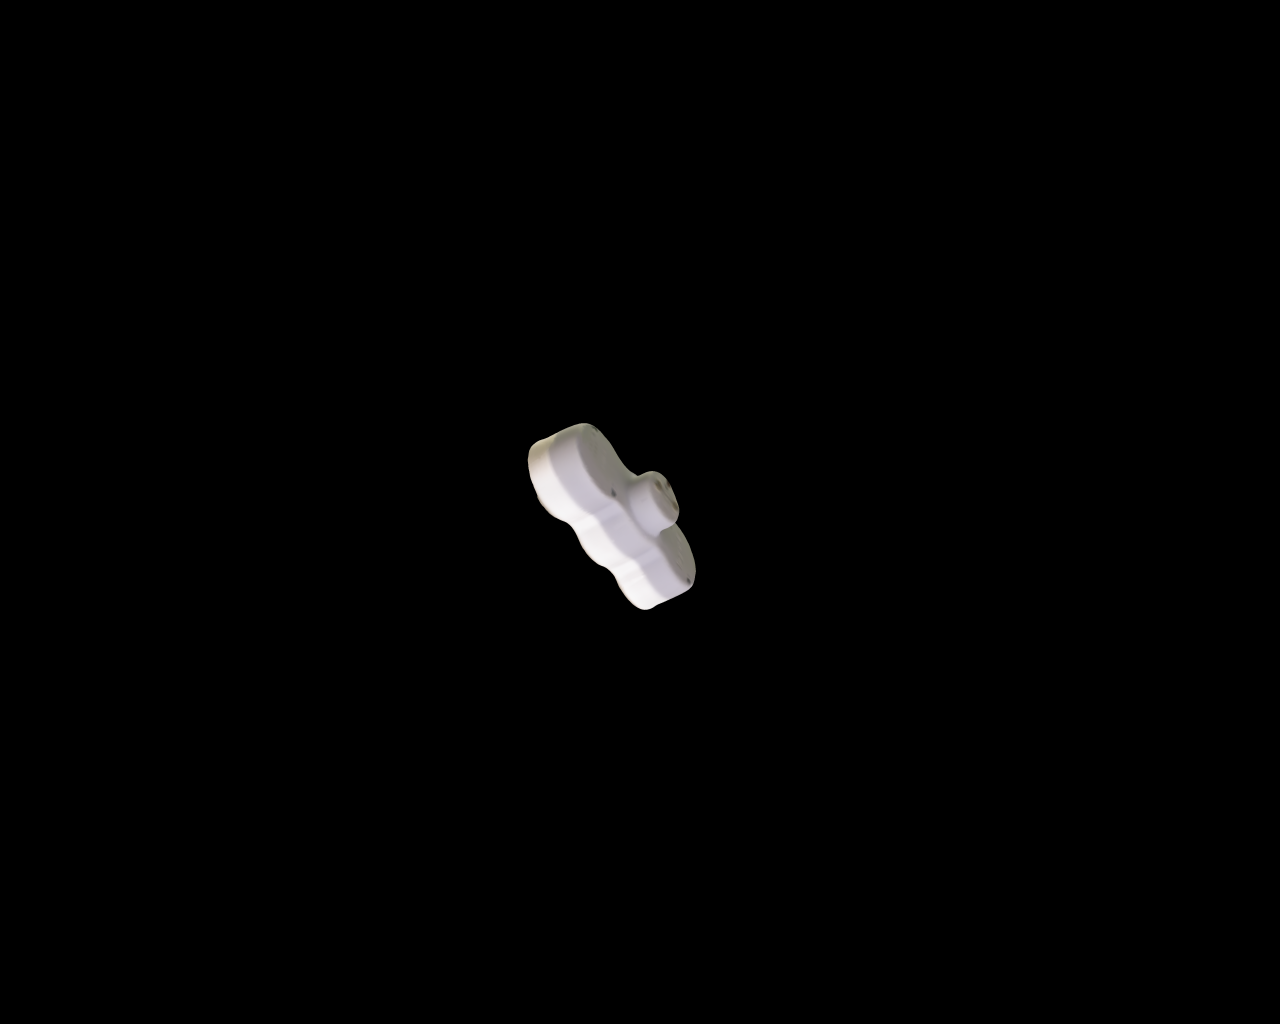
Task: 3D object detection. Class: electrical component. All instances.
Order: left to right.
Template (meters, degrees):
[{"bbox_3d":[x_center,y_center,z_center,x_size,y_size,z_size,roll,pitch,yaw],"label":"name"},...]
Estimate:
[{"bbox_3d":[0.001,-0.003,0.650,0.073,0.052,0.138,-25,-54,20],"label":"electrical component"}]
